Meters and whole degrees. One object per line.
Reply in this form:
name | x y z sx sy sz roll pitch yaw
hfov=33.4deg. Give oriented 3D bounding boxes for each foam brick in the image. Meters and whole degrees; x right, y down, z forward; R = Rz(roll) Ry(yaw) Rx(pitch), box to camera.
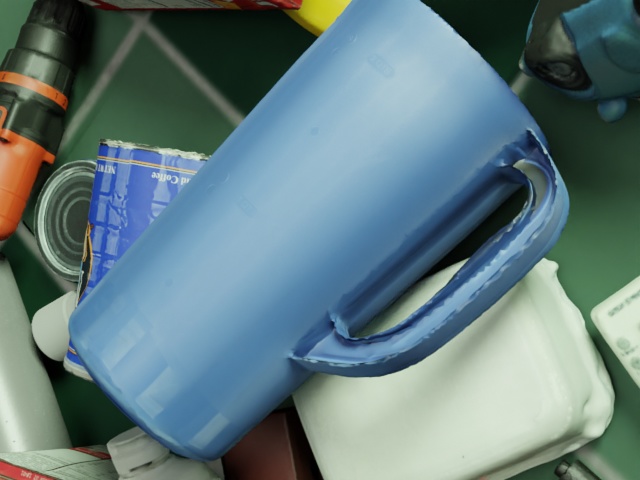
foam brick | -0.022 0.138 0.634 0.051 0.052 0.078 -14 82 29

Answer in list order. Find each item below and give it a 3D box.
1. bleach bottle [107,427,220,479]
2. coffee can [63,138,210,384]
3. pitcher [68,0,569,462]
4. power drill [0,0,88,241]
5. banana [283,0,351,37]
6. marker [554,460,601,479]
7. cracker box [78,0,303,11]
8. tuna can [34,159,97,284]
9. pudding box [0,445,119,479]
bleach bottle | -0.066 0.225 0.602 0.103 0.068 0.251 -20 96 16
coffee can | -0.095 0.016 0.653 0.103 0.102 0.140 11 93 30
pitcher | -0.004 0.001 0.541 0.145 0.149 0.243 45 91 -9
power drill | -0.260 -0.097 0.771 0.188 0.057 0.184 9 74 35
banana | -0.005 -0.169 0.647 0.070 0.037 0.198 -42 68 23
marker | 0.169 0.153 0.539 0.121 0.020 0.020 38 106 26
cracker box | -0.085 -0.227 0.644 0.214 0.071 0.164 14 92 48
tuna can | -0.154 -0.012 0.728 0.086 0.033 0.086 -2 87 30
pudding box | -0.139 0.158 0.665 0.090 0.113 0.039 11 90 30
